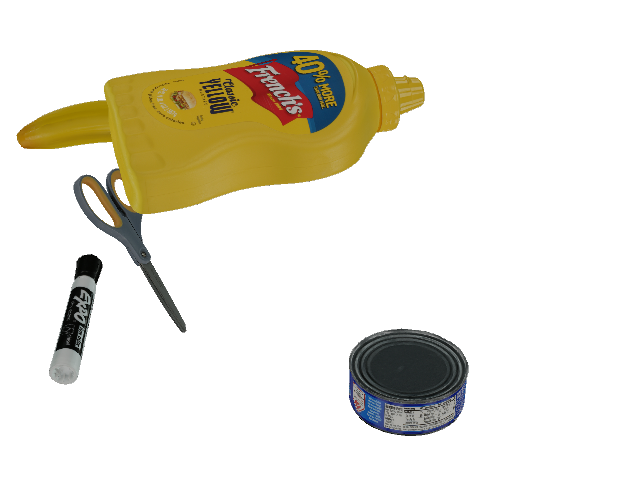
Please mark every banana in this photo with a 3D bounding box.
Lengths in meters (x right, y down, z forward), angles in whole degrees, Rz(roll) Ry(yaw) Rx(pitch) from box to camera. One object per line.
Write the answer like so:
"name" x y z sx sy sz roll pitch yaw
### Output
"banana" -0.168 -0.094 0.929 0.198 0.037 0.069 12 48 19

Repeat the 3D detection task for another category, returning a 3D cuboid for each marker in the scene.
"marker" -0.168 0.050 0.738 0.020 0.020 0.121 0 38 -1

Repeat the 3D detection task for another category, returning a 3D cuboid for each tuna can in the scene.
"tuna can" 0.063 0.102 0.772 0.086 0.034 0.086 0 31 0

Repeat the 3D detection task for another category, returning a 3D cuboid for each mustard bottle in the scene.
"mustard bottle" -0.029 -0.074 0.647 0.191 0.058 0.096 -11 45 -13

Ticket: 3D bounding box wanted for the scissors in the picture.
"scissors" -0.196 0.001 1.187 0.016 0.201 0.096 -27 20 35
